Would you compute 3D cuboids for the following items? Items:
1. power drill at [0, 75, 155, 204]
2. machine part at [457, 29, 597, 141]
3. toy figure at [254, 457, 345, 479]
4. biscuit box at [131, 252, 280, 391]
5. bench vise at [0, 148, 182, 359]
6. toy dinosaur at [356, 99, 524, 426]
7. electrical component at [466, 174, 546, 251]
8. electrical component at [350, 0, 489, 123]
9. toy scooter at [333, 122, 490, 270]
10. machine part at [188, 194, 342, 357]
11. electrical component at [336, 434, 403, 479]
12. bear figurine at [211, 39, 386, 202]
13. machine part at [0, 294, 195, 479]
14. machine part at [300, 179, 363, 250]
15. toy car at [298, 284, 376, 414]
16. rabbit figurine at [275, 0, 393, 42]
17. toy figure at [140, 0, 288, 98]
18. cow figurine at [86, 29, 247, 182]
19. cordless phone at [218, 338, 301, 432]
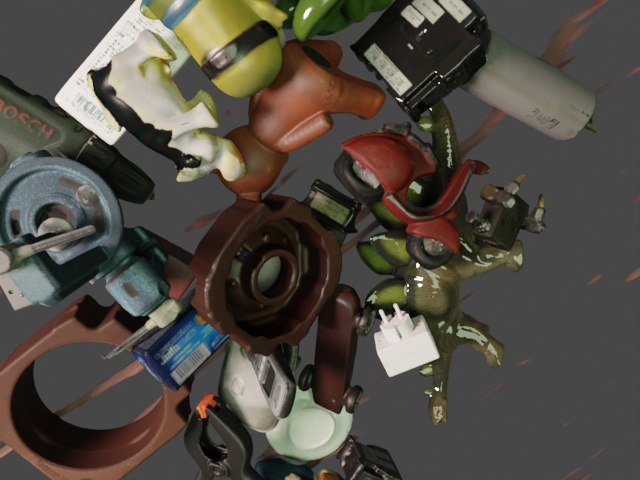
[{"bbox_3d":[-0.332,-0.056,0.590,0.232,0.086,0.207,42,98,-19],"label":"power drill"},{"bbox_3d":[0.256,-0.191,0.674,0.243,0.079,0.079,23,99,-17],"label":"machine part"},{"bbox_3d":[-0.019,0.352,0.774,0.154,0.064,0.057,15,88,-14],"label":"toy figure"},{"bbox_3d":[-0.124,0.080,0.634,0.203,0.063,0.059,-45,113,-27],"label":"biscuit box"},{"bbox_3d":[-0.223,0.015,0.494,0.129,0.241,0.223,-28,100,-1],"label":"bench vise"},{"bbox_3d":[0.153,0.017,0.699,0.199,0.105,0.470,2,97,-8],"label":"toy dinosaur"},{"bbox_3d":[0.217,-0.030,0.615,0.102,0.045,0.078,35,78,-39],"label":"electrical component"},{"bbox_3d":[0.121,-0.220,0.613,0.134,0.058,0.115,-39,75,15],"label":"electrical component"},{"bbox_3d":[0.114,-0.069,0.613,0.135,0.075,0.184,-45,94,0],"label":"toy scooter"},{"bbox_3d":[-0.058,0.037,0.595,0.179,0.056,0.179,-13,111,-38],"label":"machine part"},{"bbox_3d":[0.087,0.343,0.788,0.119,0.075,0.047,28,98,-14],"label":"electrical component"},{"bbox_3d":[-0.039,-0.127,0.624,0.120,0.132,0.195,49,125,21],"label":"bear figurine"},{"bbox_3d":[-0.275,0.184,0.664,0.201,0.087,0.201,-39,111,1],"label":"machine part"},{"bbox_3d":[-0.001,-0.002,0.683,0.084,0.039,0.138,26,107,17],"label":"machine part"},{"bbox_3d":[0.021,0.143,0.702,0.089,0.053,0.201,16,123,21],"label":"toy car"},{"bbox_3d":[0.018,-0.277,0.536,0.159,0.170,0.121,-36,108,-20],"label":"rabbit figurine"},{"bbox_3d":[-0.111,-0.214,0.505,0.180,0.082,0.089,42,71,-28],"label":"toy figure"},{"bbox_3d":[-0.150,-0.114,0.540,0.098,0.068,0.167,-33,113,3],"label":"cow figurine"},{"bbox_3d":[-0.064,0.183,0.655,0.089,0.184,0.146,12,102,-19],"label":"cordless phone"}]
